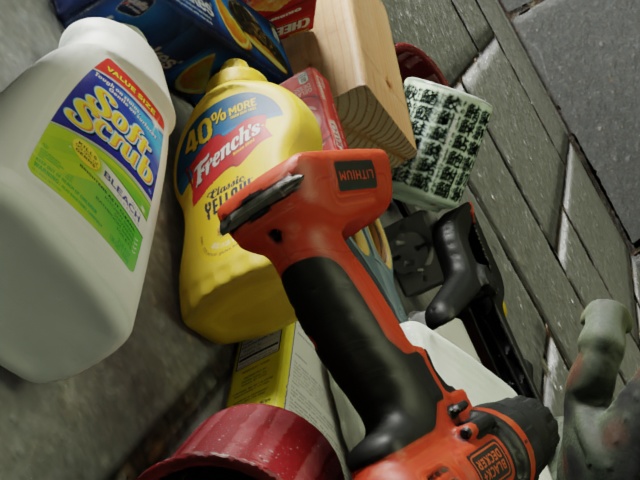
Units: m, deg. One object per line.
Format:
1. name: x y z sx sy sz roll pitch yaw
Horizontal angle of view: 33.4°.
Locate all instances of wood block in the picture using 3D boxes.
1. wood block: 0.012 -0.149 0.914 0.090 0.090 0.206 47 25 -39

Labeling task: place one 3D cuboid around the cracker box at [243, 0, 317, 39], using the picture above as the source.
1. cracker box: -0.058 -0.258 0.786 0.214 0.072 0.164 109 -41 -76

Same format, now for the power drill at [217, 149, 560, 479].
1. power drill: 0.041 0.048 0.509 0.184 0.057 0.188 -8 68 -61

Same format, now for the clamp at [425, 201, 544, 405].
1. clamp: 0.135 0.050 0.905 0.164 0.036 0.210 50 25 -28

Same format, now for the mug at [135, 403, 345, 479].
1. mug: -0.032 0.133 0.469 0.081 0.093 0.117 -44 125 -74

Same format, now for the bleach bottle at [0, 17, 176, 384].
1. bleach bottle: -0.119 -0.049 0.514 0.102 0.068 0.251 51 21 -28

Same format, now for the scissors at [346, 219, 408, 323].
1. scissors: 0.043 0.044 0.753 0.096 0.016 0.202 31 38 -54

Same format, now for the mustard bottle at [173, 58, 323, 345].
1. mustard bottle: -0.042 -0.038 0.633 0.058 0.096 0.191 38 31 -43

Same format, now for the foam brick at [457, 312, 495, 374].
1. foam brick: 0.140 0.098 0.972 0.051 0.053 0.078 29 37 -57

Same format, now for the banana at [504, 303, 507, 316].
1. banana: 0.170 0.095 1.072 0.069 0.037 0.197 60 20 -6

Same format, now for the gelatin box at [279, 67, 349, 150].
1. gelatin box: -0.027 -0.062 0.710 0.030 0.089 0.073 34 35 -54

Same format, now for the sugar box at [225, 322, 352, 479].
1. sugar box: -0.009 0.087 0.636 0.093 0.048 0.176 53 19 -23

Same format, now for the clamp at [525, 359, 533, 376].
1. clamp: 0.205 0.187 1.041 0.120 0.039 0.171 59 23 5

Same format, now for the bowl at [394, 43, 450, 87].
1. bowl: 0.081 -0.107 1.042 0.161 0.055 0.162 24 59 -48

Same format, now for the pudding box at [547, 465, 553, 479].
1. pudding box: 0.121 0.179 0.770 0.039 0.090 0.113 24 43 -60
